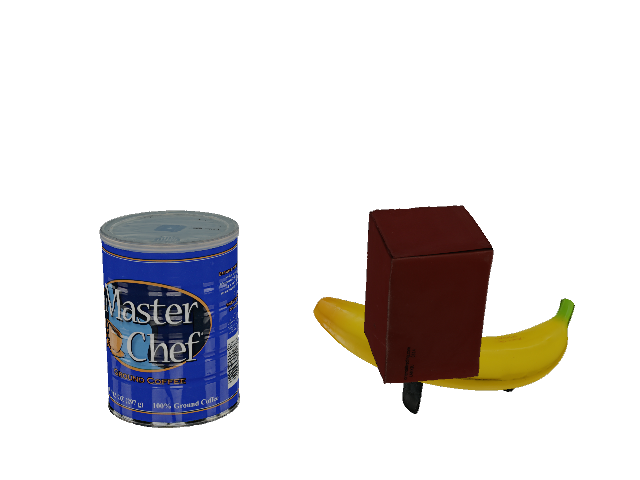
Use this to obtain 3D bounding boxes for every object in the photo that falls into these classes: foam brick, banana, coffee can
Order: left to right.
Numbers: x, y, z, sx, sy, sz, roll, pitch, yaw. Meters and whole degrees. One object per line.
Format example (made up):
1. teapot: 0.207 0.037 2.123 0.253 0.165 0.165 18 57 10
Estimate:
1. coffee can: -0.112 0.056 0.809 0.103 0.140 0.103 0 15 0
2. foam brick: 0.053 0.027 0.548 0.053 0.078 0.051 -3 31 -9
3. banana: 0.094 0.074 0.751 0.197 0.037 0.069 3 43 -15

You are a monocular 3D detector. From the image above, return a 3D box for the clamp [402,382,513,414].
1. clamp: 0.121 0.099 1.075 0.120 0.171 0.039 1 -45 -19
